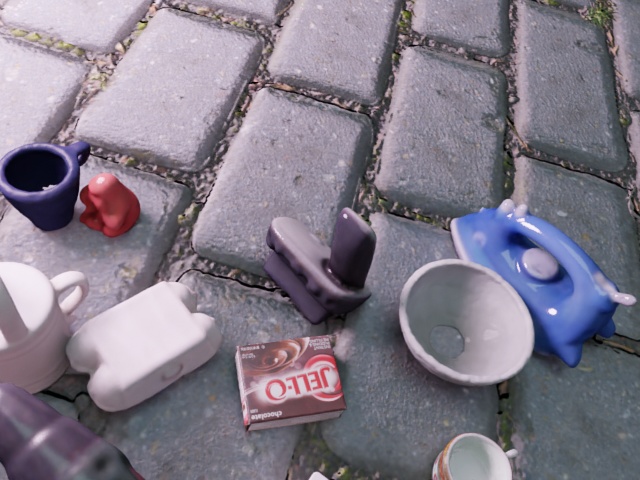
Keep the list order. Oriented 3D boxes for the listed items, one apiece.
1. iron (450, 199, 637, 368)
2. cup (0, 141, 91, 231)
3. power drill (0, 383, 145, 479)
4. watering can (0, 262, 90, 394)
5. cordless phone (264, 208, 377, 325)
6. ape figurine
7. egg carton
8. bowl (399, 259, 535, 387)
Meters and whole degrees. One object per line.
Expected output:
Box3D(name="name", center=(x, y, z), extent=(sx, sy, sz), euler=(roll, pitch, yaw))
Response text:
Box3D(name="iron", center=(0.281, 0.028, 0.747), extent=(0.119, 0.141, 0.257), euler=(-28, 65, -28))
Box3D(name="cup", center=(-0.328, -0.065, 0.706), extent=(0.091, 0.095, 0.118), euler=(34, 55, 12))
Box3D(name="power drill", center=(-0.172, 0.227, 0.464), extent=(0.229, 0.208, 0.076), euler=(34, 55, 12))
Box3D(name="watering can", center=(-0.311, 0.076, 0.549), extent=(0.101, 0.194, 0.173), euler=(30, 54, 10))
Box3D(name="cordless phone", center=(0.006, 0.002, 0.677), extent=(0.147, 0.185, 0.094), euler=(42, 57, 17))
Box3D(name="ape figurine", center=(-0.264, -0.049, 0.711), extent=(0.076, 0.092, 0.077), euler=(-13, 59, -21))
Box3D(name="egg carton", center=(-0.189, 0.114, 0.626), extent=(0.151, 0.069, 0.107), euler=(-31, 67, -29))
Box3D(name="bowl", center=(0.170, 0.111, 0.706), extent=(0.167, 0.075, 0.167), euler=(6, 54, -8))
